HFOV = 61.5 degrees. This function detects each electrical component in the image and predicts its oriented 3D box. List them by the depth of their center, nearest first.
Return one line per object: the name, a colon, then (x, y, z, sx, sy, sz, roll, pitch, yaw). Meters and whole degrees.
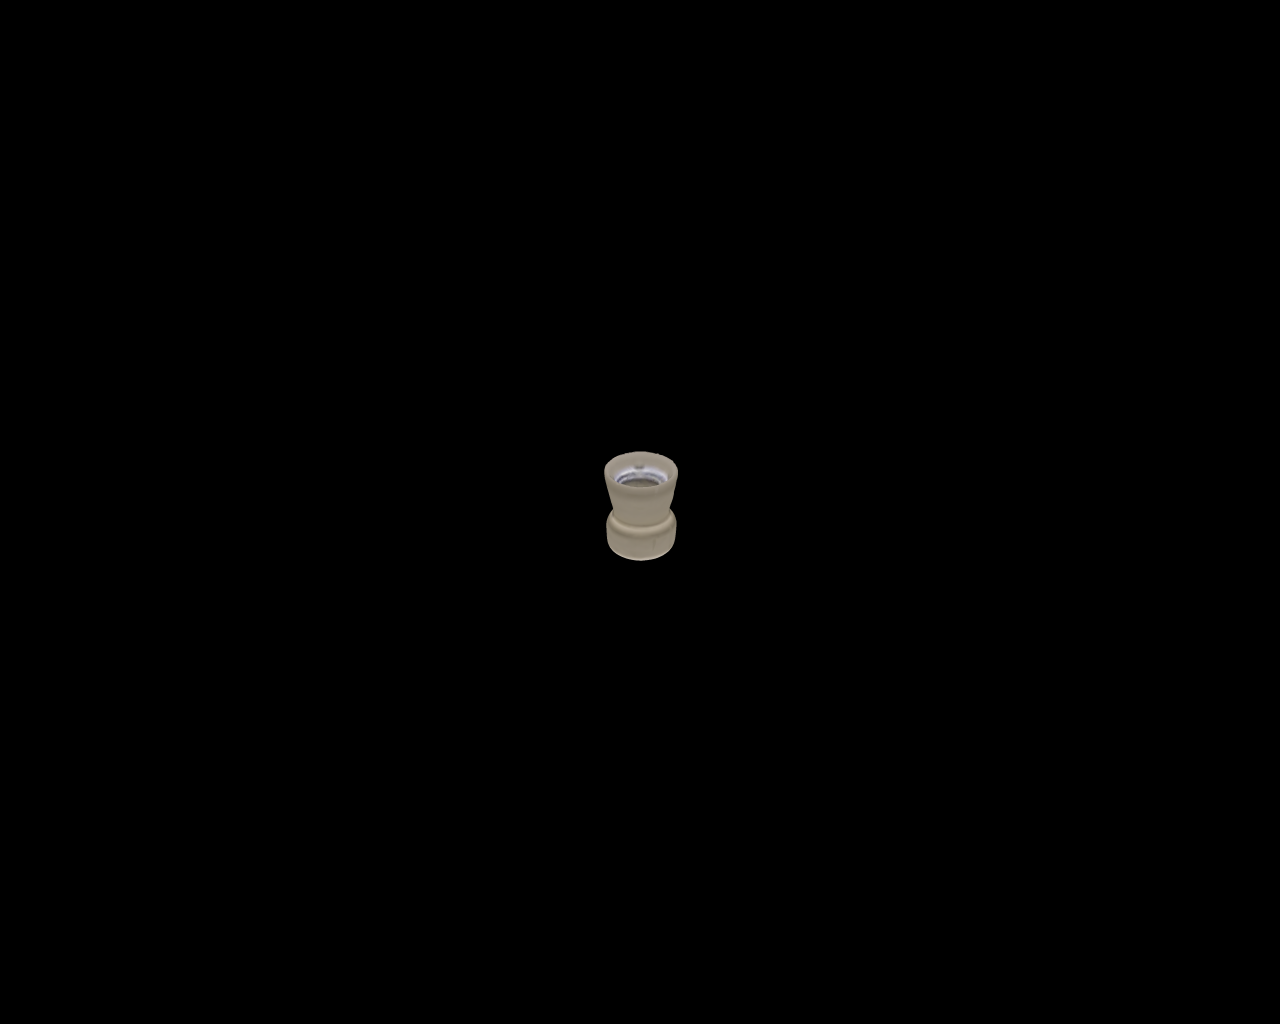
electrical component: (0.001, -0.003, 0.650, 0.045, 0.055, 0.045, 0, 32, 0)
